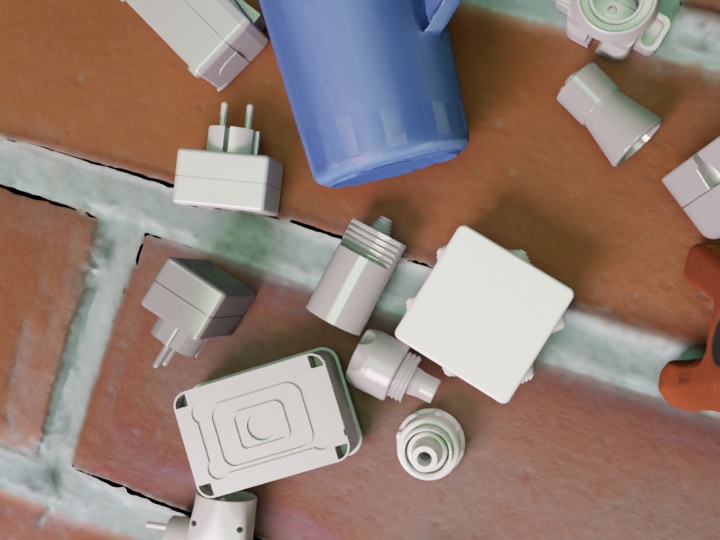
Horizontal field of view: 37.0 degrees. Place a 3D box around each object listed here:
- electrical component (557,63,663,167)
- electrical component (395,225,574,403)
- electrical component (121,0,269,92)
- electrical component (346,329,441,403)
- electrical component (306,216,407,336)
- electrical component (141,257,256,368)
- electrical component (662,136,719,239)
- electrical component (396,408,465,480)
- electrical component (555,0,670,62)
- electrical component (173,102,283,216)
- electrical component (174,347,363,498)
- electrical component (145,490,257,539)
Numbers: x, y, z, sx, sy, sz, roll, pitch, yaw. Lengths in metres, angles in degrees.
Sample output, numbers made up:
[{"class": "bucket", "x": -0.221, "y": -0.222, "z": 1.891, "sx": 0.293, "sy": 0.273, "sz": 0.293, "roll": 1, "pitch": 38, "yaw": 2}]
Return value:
[{"class": "electrical component", "x": 0.165, "y": -0.107, "z": 0.726, "sx": 0.044, "sy": 0.044, "sz": 0.065, "roll": -43, "pitch": 78, "yaw": 6}, {"class": "electrical component", "x": 0.085, "y": 0.029, "z": 0.731, "sx": 0.100, "sy": 0.048, "sz": 0.099, "roll": 32, "pitch": 94, "yaw": 8}, {"class": "electrical component", "x": -0.117, "y": -0.184, "z": 0.760, "sx": 0.061, "sy": 0.062, "sz": 0.096, "roll": -45, "pitch": 83, "yaw": 6}, {"class": "electrical component", "x": 0.024, "y": 0.071, "z": 0.743, "sx": 0.062, "sy": 0.043, "sz": 0.043, "roll": 26, "pitch": 93, "yaw": 7}, {"class": "electrical component", "x": 0.000, "y": 0.000, "z": 0.747, "sx": 0.043, "sy": 0.043, "sz": 0.081, "roll": 28, "pitch": 93, "yaw": 8}, {"class": "electrical component", "x": -0.120, "y": 0.035, "z": 0.745, "sx": 0.047, "sy": 0.083, "sz": 0.075, "roll": 33, "pitch": 94, "yaw": 8}, {"class": "electrical component", "x": 0.247, "y": -0.061, "z": 0.682, "sx": 0.054, "sy": 0.095, "sz": 0.059, "roll": -33, "pitch": 83, "yaw": -25}, {"class": "electrical component", "x": 0.046, "y": 0.121, "z": 0.728, "sx": 0.048, "sy": 0.062, "sz": 0.048, "roll": 0, "pitch": 92, "yaw": 8}, {"class": "electrical component", "x": 0.169, "y": -0.176, "z": 0.717, "sx": 0.078, "sy": 0.057, "sz": 0.058, "roll": 30, "pitch": 94, "yaw": 8}, {"class": "electrical component", "x": -0.091, "y": -0.080, "z": 0.761, "sx": 0.066, "sy": 0.047, "sz": 0.076, "roll": 6, "pitch": 90, "yaw": 9}, {"class": "electrical component", "x": -0.062, "y": 0.105, "z": 0.748, "sx": 0.113, "sy": 0.057, "sz": 0.078, "roll": -17, "pitch": 86, "yaw": 8}, {"class": "electrical component", "x": -0.116, "y": 0.195, "z": 0.762, "sx": 0.079, "sy": 0.043, "sz": 0.077, "roll": 6, "pitch": 90, "yaw": 8}]
